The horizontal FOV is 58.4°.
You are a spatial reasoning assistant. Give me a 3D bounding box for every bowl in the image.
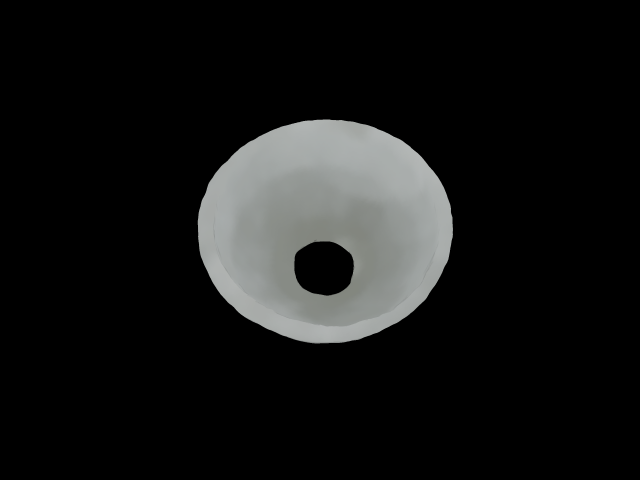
[{"bbox_3d":[0.004,0.001,0.400,0.167,0.075,0.167,0,60,0],"label":"bowl"}]
